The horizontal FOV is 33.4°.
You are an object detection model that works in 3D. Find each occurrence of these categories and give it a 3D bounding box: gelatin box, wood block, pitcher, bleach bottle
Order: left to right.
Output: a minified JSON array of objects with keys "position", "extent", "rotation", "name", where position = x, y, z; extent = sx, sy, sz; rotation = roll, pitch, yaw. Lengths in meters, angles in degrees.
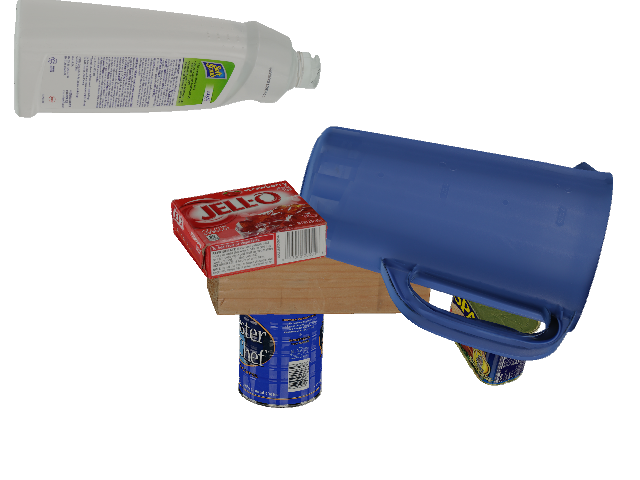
[{"position":[-0.126,-0.145,0.897],"extent":[0.250,0.068,0.103],"rotation":[2,-32,-14],"name":"bleach bottle"},{"position":[-0.050,-0.009,0.730],"extent":[0.089,0.030,0.073],"rotation":[-10,30,-21],"name":"gelatin box"},{"position":[-0.002,0.017,1.037],"extent":[0.206,0.091,0.090],"rotation":[1,16,-13],"name":"wood block"},{"position":[0.105,-0.008,0.869],"extent":[0.243,0.145,0.149],"rotation":[13,16,8],"name":"pitcher"}]

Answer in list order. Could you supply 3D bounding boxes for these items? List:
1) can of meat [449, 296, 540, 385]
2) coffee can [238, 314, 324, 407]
[{"position":[0.170,0.083,1.070],"extent":[0.057,0.102,0.084],"rotation":[-15,-40,-16],"name":"can of meat"},{"position":[-0.047,0.113,1.271],"extent":[0.103,0.140,0.103],"rotation":[2,19,-1],"name":"coffee can"}]
